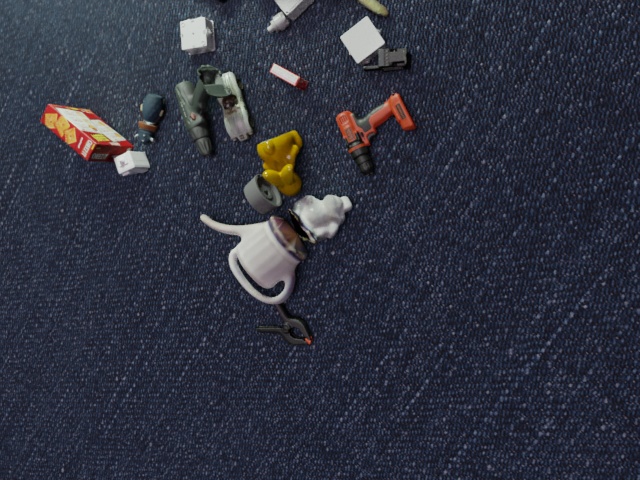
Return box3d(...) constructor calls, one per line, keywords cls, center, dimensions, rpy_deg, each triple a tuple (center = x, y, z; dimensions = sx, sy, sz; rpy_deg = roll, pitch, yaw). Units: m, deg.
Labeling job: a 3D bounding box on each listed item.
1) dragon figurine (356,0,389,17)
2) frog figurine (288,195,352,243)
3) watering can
box3d(cls="dragon figurine", center=(0.041, -0.772, 1.343), dimensions=(0.410, 0.123, 0.242), rpy_deg=(26, 94, -4))
box3d(cls="frog figurine", center=(0.004, -0.071, 1.404), dimensions=(0.161, 0.120, 0.139), rpy_deg=(-35, 67, -20))
box3d(cls="watering can", center=(-0.178, 0.013, 1.448), dimensions=(0.222, 0.104, 0.349), rpy_deg=(-40, 82, 15))
